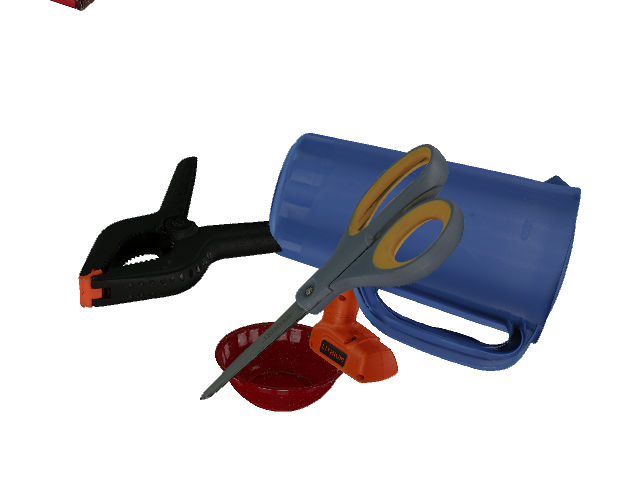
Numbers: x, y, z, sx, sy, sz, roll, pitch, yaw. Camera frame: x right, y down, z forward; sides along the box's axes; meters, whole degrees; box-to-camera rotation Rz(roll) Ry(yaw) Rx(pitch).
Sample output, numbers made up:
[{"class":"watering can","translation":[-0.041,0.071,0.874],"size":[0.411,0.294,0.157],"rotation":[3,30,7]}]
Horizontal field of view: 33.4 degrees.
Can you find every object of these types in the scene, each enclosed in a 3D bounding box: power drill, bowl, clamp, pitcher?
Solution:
[{"class":"power drill","translation":[0.049,0.044,1.074],"size":[0.057,0.188,0.185],"rotation":[-7,22,-32]},{"class":"bowl","translation":[-0.048,0.160,1.298],"size":[0.162,0.055,0.162],"rotation":[3,24,-1]},{"class":"clamp","translation":[-0.121,-0.006,0.879],"size":[0.209,0.036,0.165],"rotation":[-26,43,-38]},{"class":"pitcher","translation":[0.082,0.000,0.882],"size":[0.243,0.145,0.149],"rotation":[15,17,9]}]

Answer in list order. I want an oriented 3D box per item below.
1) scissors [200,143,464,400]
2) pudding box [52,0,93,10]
[{"class":"scissors","translation":[0.009,0.033,0.595],"size":[0.016,0.202,0.096],"rotation":[37,3,-31]},{"class":"pudding box","translation":[-0.195,-0.223,0.804],"size":[0.090,0.039,0.113],"rotation":[19,38,5]}]
